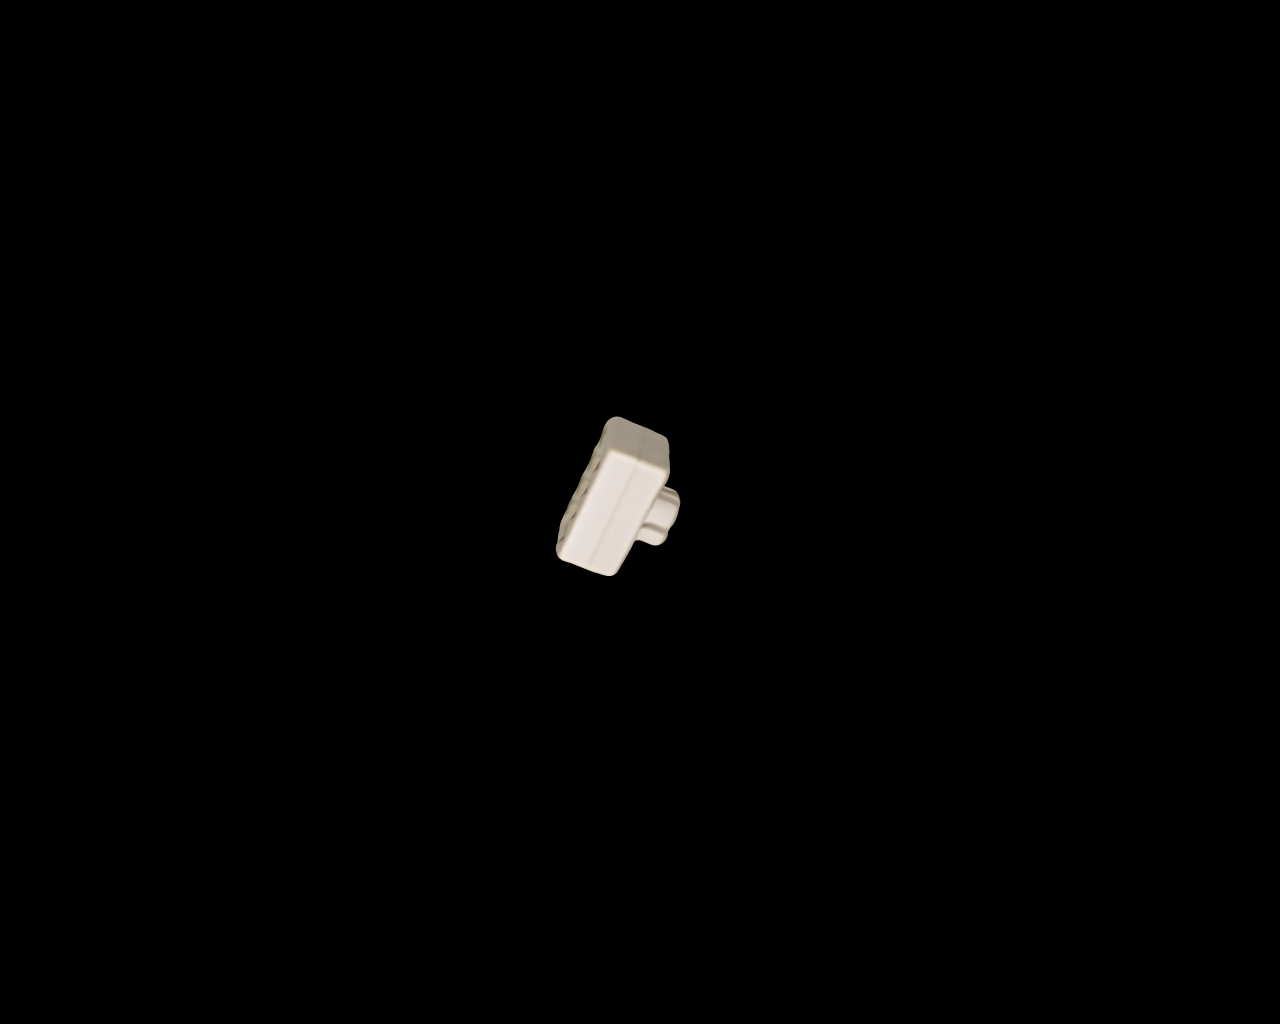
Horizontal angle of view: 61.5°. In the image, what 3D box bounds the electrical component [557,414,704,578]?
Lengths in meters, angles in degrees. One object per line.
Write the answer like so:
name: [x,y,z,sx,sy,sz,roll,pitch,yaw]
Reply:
electrical component: [0.001,-0.003,0.650,0.076,0.083,0.047,21,28,-12]
